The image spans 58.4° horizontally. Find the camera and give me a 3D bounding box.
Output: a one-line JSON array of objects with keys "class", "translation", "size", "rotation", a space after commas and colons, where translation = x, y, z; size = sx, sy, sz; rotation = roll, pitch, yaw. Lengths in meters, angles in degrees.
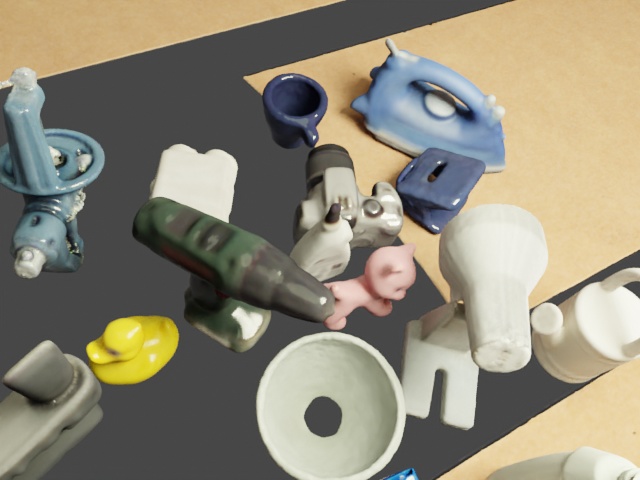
[{"class": "camera", "translation": [0.035, -0.065, 0.776], "size": [0.143, 0.101, 0.137], "rotation": [0, 63, -10]}]

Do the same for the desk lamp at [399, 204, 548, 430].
[{"class": "desk lamp", "translation": [0.177, 0.091, 0.657], "size": [0.118, 0.213, 0.203], "rotation": [14, 61, -3]}]

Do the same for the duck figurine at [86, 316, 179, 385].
[{"class": "duck figurine", "translation": [-0.213, 0.114, 0.646], "size": [0.105, 0.086, 0.077], "rotation": [-24, 69, -20]}]

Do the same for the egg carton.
[{"class": "egg carton", "translation": [-0.168, -0.056, 0.752], "size": [0.107, 0.069, 0.150], "rotation": [7, 62, -7]}]

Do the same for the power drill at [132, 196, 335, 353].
[{"class": "power drill", "translation": [-0.096, 0.049, 0.631], "size": [0.229, 0.208, 0.076], "rotation": [30, 62, 6]}]

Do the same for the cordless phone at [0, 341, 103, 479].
[{"class": "cordless phone", "translation": [-0.292, 0.163, 0.549], "size": [0.094, 0.185, 0.148], "rotation": [36, 62, 9]}]

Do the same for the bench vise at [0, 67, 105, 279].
[{"class": "bench vise", "translation": [-0.304, -0.070, 0.648], "size": [0.122, 0.219, 0.207], "rotation": [-14, 66, -16]}]

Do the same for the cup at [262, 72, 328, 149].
[{"class": "cup", "translation": [-0.034, -0.165, 0.818], "size": [0.092, 0.095, 0.117], "rotation": [-18, 68, -18]}]

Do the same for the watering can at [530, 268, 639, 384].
[{"class": "watering can", "translation": [0.340, 0.104, 0.691], "size": [0.173, 0.194, 0.101], "rotation": [-19, 67, -19]}]

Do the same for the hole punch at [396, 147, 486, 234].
[{"class": "hole punch", "translation": [0.165, -0.080, 0.813], "size": [0.101, 0.091, 0.109], "rotation": [36, 62, 9]}]

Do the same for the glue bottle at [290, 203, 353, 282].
[{"class": "glue bottle", "translation": [0.006, 0.002, 0.694], "size": [0.078, 0.173, 0.037], "rotation": [-15, 66, -17]}]

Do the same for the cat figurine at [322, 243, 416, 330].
[{"class": "cat figurine", "translation": [0.064, 0.052, 0.711], "size": [0.128, 0.117, 0.067], "rotation": [-16, 67, -17]}]

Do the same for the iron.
[{"class": "iron", "translation": [0.184, -0.199, 0.849], "size": [0.258, 0.141, 0.119], "rotation": [26, 61, 3]}]

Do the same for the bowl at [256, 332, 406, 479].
[{"class": "bowl", "translation": [0.008, 0.195, 0.651], "size": [0.167, 0.074, 0.167], "rotation": [4, 62, -8]}]
